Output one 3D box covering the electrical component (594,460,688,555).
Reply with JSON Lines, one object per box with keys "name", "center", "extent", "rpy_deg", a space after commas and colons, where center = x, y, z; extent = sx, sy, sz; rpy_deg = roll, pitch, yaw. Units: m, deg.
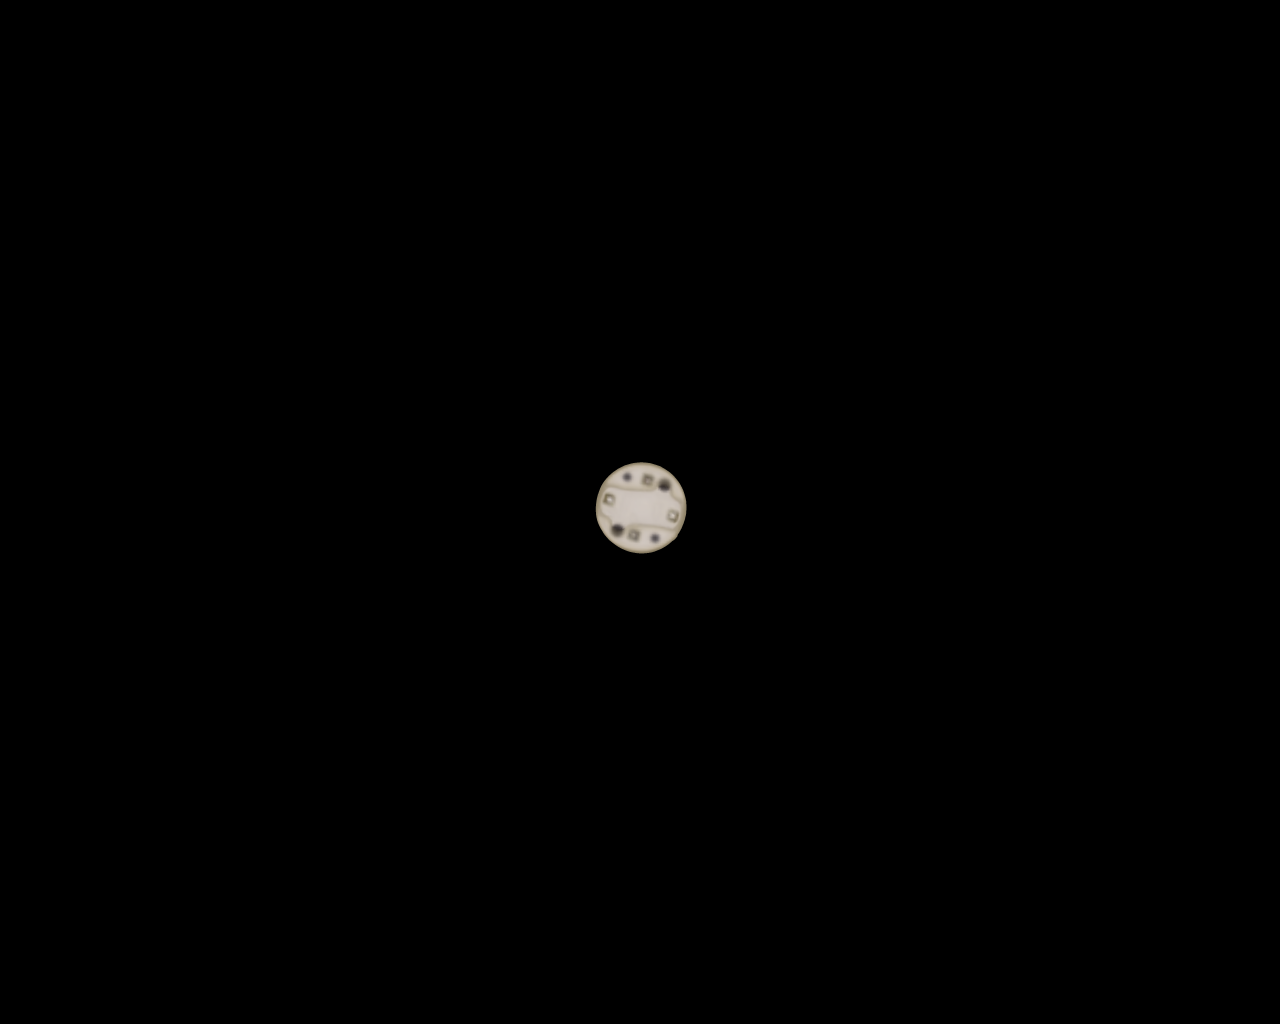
{"name": "electrical component", "center": [0.001, -0.003, 0.650], "extent": [0.055, 0.055, 0.047], "rpy_deg": [0, 0, 0]}
